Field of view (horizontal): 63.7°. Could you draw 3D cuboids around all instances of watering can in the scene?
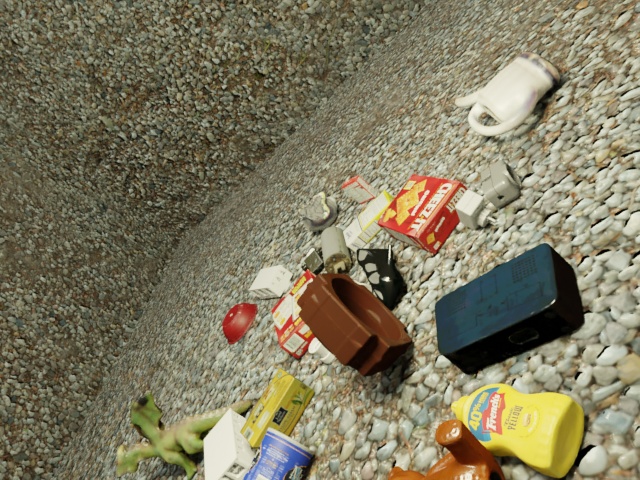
[{"bbox_3d":[0.450,-0.365,1.268,0.222,0.103,0.355,-43,22,17],"label":"watering can"}]

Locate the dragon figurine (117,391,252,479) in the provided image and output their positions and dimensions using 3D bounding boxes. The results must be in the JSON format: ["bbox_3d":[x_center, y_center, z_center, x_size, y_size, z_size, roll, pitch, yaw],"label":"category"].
[{"bbox_3d":[-0.391,0.495,1.362,0.407,0.241,0.124,-49,15,11],"label":"dragon figurine"}]

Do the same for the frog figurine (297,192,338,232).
[{"bbox_3d":[0.005,-0.089,1.761,0.137,0.123,0.158,-60,-16,-1],"label":"frog figurine"}]
